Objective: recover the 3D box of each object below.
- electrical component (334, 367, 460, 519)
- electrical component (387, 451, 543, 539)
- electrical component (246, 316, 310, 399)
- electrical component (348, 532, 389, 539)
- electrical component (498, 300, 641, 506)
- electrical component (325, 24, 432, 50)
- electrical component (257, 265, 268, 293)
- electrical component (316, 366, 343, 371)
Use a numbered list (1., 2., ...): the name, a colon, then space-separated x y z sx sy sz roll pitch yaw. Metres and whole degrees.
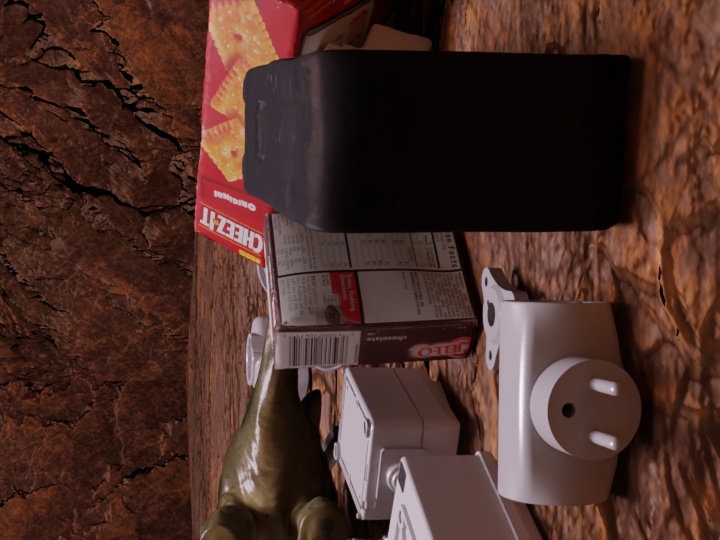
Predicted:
1. electrical component: 0.025 0.102 0.626 0.096 0.061 0.061 -123 36 -69
2. electrical component: 0.049 0.162 0.520 0.108 0.056 0.108 -111 25 -60
3. electrical component: -0.091 0.097 1.169 0.095 0.059 0.053 -101 17 -44
4. electrical component: 0.023 0.204 0.645 0.062 0.061 0.096 -173 92 -78
5. electrical component: 0.081 0.051 0.408 0.079 0.044 0.077 180 91 -78
6. electrical component: 0.011 -0.091 0.695 0.121 0.079 0.063 103 -176 -45
7. electrical component: -0.044 -0.006 0.914 0.051 0.080 0.080 176 94 -73
8. electrical component: -0.028 0.062 0.928 0.046 0.040 0.040 -114 27 -76
